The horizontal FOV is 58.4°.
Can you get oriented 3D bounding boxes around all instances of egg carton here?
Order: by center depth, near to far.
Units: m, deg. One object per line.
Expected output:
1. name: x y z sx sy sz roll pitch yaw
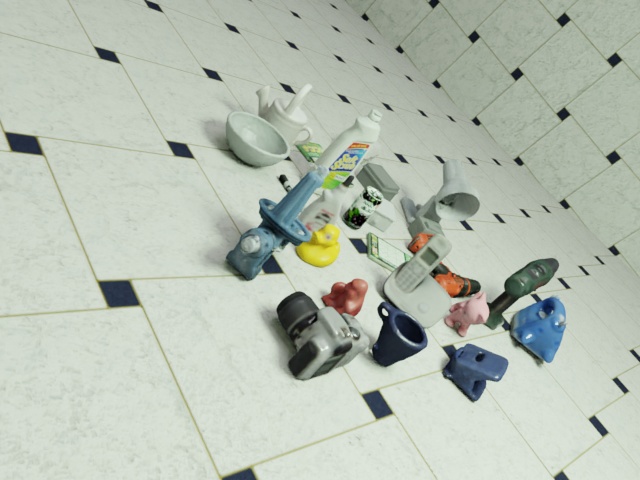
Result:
1. egg carton: 0.124 -0.289 1.772 0.107 0.069 0.151 43 29 9

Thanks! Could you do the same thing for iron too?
1. iron: 0.602 0.209 1.533 0.118 0.141 0.259 39 29 0

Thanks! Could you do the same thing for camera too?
1. camera: 0.000 0.148 0.977 0.144 0.100 0.136 -4 49 -51

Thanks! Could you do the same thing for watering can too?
1. watering can: -0.088 -0.317 1.442 0.173 0.194 0.101 26 31 -21

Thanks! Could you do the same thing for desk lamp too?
1. desk lamp: 0.343 -0.116 1.626 0.118 0.213 0.203 24 32 -25

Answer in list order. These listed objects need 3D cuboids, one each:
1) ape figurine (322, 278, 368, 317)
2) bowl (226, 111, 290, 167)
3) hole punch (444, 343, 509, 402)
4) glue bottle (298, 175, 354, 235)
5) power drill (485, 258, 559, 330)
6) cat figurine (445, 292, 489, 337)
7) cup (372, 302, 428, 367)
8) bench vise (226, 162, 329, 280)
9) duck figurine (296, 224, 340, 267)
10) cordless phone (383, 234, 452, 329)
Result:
1. ape figurine: 0.058 0.108 1.108 0.076 0.092 0.078 29 30 -17
2. bowl: -0.158 -0.227 1.357 0.168 0.074 0.167 28 30 -18
3. hole punch: 0.326 0.263 1.194 0.101 0.091 0.109 45 29 11
4. glue bottle: 0.021 -0.076 1.245 0.078 0.173 0.037 22 33 -28
5. power drill: 0.501 0.131 1.461 0.075 0.208 0.230 50 31 20
6. cat figurine: 0.357 0.164 1.343 0.067 0.117 0.128 40 29 2
7. cup: 0.133 0.184 1.083 0.117 0.095 0.092 49 30 19
8. bench vise: -0.061 -0.031 1.039 0.122 0.219 0.207 32 29 -11
9. duck figurine: 0.011 0.004 1.209 0.105 0.086 0.077 4 43 -46
10. cordless phone: 0.241 0.089 1.248 0.147 0.185 0.094 42 29 7
